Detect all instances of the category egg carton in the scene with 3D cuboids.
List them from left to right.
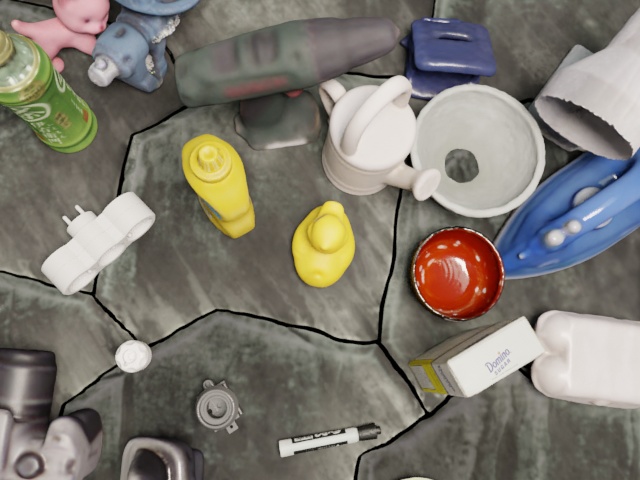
[{"bbox_3d":[0.328,0.144,0.687,0.150,0.069,0.107,7,79,-3],"label":"egg carton"}]

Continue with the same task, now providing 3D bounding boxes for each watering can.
[{"bbox_3d":[0.065,-0.119,0.651,0.173,0.194,0.101,26,79,1],"label":"watering can"}]

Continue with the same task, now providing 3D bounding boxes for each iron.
[{"bbox_3d":[0.319,-0.033,0.681,0.258,0.141,0.118,-34,84,-9],"label":"iron"}]

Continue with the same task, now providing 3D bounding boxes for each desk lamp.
[{"bbox_3d":[0.330,-0.181,0.672,0.118,0.213,0.203,35,79,3],"label":"desk lamp"}]

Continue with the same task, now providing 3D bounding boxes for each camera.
[{"bbox_3d":[-0.315,0.188,0.615,0.143,0.100,0.137,6,79,-3],"label":"camera"}]

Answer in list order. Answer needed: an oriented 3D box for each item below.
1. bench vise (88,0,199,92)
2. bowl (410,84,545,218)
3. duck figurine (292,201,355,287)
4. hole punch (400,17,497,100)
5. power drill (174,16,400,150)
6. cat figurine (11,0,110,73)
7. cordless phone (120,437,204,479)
[{"bbox_3d":[-0.196,-0.277,0.647,0.121,0.219,0.207,7,79,-3],"label":"bench vise"},{"bbox_3d":[0.187,-0.103,0.718,0.167,0.074,0.167,1,80,-4],"label":"bowl"},{"bbox_3d":[0.006,0.002,0.680,0.077,0.086,0.104,13,79,-1],"label":"duck figurine"},{"bbox_3d":[0.163,-0.240,0.732,0.108,0.091,0.101,4,80,-3],"label":"hole punch"},{"bbox_3d":[-0.039,-0.175,0.646,0.229,0.208,0.075,-10,80,-6],"label":"power drill"},{"bbox_3d":[-0.304,-0.269,0.689,0.128,0.117,0.067,-24,82,-8],"label":"cat figurine"},{"bbox_3d":[-0.173,0.279,0.566,0.094,0.185,0.147,-2,80,-4],"label":"cordless phone"}]
